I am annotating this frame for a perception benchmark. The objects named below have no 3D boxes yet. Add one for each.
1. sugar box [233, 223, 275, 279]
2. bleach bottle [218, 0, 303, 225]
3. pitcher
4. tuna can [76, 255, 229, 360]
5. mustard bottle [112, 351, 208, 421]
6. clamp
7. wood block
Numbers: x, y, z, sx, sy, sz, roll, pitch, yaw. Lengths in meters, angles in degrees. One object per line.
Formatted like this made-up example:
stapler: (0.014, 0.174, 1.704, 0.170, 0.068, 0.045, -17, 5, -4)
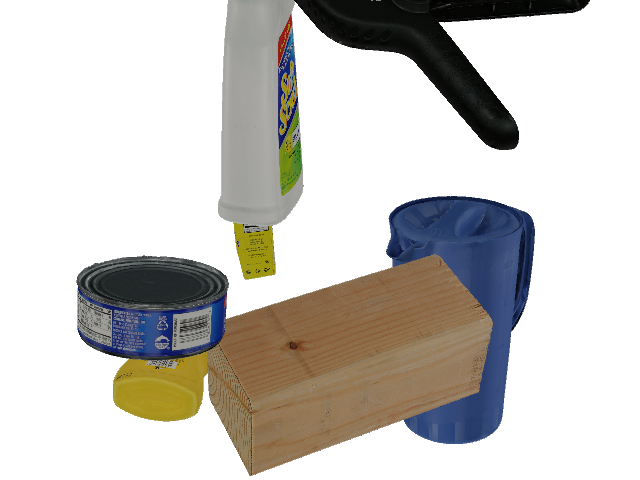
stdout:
sugar box: (-0.087, -0.051, 1.317, 0.048, 0.176, 0.093, -9, 24, -8)
bleach bottle: (-0.055, -0.146, 0.960, 0.068, 0.251, 0.102, 7, 29, 15)
pitcher: (0.147, 0.080, 1.112, 0.149, 0.243, 0.145, 1, 23, 8)
tuna can: (-0.096, 0.038, 0.611, 0.086, 0.034, 0.086, 4, 17, -1)
mustard bottle: (-0.170, 0.132, 1.235, 0.096, 0.058, 0.191, 5, 26, 4)
clamp: (0.062, -0.143, 0.700, 0.210, 0.164, 0.036, 18, -37, 7)
wood block: (0.022, 0.095, 0.850, 0.205, 0.090, 0.091, -16, 44, -20)
